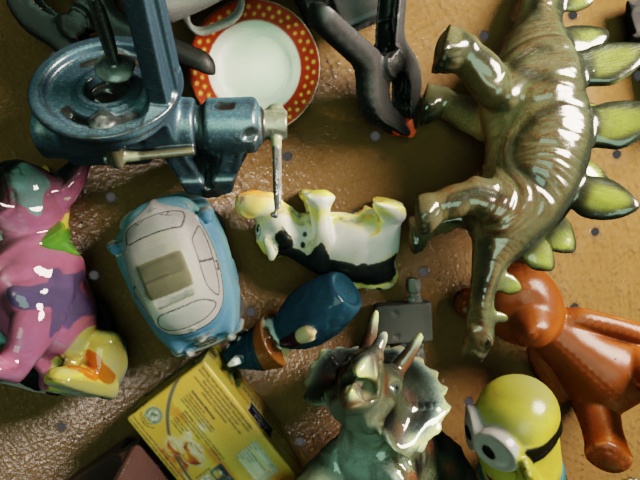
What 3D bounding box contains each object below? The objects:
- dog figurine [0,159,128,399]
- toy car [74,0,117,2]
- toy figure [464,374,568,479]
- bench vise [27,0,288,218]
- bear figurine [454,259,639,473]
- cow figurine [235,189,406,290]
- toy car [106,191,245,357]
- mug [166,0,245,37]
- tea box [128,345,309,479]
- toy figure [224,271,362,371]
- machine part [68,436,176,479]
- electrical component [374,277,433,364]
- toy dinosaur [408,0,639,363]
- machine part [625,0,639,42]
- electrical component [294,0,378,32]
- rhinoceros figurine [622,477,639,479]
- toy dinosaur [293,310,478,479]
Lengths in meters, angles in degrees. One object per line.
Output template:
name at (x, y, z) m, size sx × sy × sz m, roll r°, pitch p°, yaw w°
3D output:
dog figurine at (-0.251, 0.030, 0.507) m, size 0.109 × 0.191 × 0.219 m, roll -5°, pitch 66°, yaw 34°
toy car at (-0.157, -0.275, 0.511) m, size 0.202 × 0.053 × 0.089 m, roll -9°, pitch 115°, yaw 1°
toy figure at (0.189, 0.204, 0.506) m, size 0.089 × 0.082 × 0.180 m, roll -46°, pitch 124°, yaw -31°
bench vise at (-0.133, -0.126, 0.426) m, size 0.224 × 0.240 × 0.129 m, roll 8°, pitch 57°, yaw 2°
bear figurine at (0.233, 0.100, 0.511) m, size 0.196 × 0.132 × 0.120 m, roll 38°, pitch 113°, yaw -10°
cow figurine at (-0.002, -0.002, 0.530) m, size 0.167 × 0.068 × 0.098 m, roll 6°, pitch 100°, yaw -1°
toy car at (-0.137, 0.030, 0.503) m, size 0.109 × 0.103 × 0.161 m, roll -19°, pitch 83°, yaw -1°
mug at (-0.095, -0.236, 0.465) m, size 0.107 × 0.081 × 0.109 m, roll -24°, pitch 135°, yaw -1°
tea box at (-0.096, 0.202, 0.540) m, size 0.098 × 0.068 × 0.169 m, roll -36°, pitch 93°, yaw 1°
toy figure at (-0.031, 0.087, 0.518) m, size 0.154 × 0.064 × 0.058 m, roll -37°, pitch 81°, yaw 25°
machine part at (-0.225, 0.289, 0.476) m, size 0.201 × 0.201 × 0.087 m, roll -36°, pitch 96°, yaw 1°
electrical component at (0.084, 0.085, 0.558) m, size 0.063 × 0.021 × 0.094 m, roll -3°, pitch 96°, yaw 0°
toy dinosaur at (0.194, -0.120, 0.497) m, size 0.199 × 0.105 × 0.471 m, roll 10°, pitch 83°, yaw 2°
machine part at (0.352, -0.178, 0.538) m, size 0.084 × 0.039 × 0.138 m, roll -16°, pitch 93°, yaw -8°
electrical component at (0.022, -0.269, 0.513) m, size 0.115 × 0.058 × 0.134 m, roll -26°, pitch 94°, yaw 3°
rhinoceros figurine at (0.279, 0.287, 0.501) m, size 0.073 × 0.190 × 0.112 m, roll -3°, pitch 52°, yaw 0°
toy dinosaur at (0.093, 0.240, 0.517) m, size 0.192 × 0.131 × 0.404 m, roll -49°, pitch 119°, yaw -25°
